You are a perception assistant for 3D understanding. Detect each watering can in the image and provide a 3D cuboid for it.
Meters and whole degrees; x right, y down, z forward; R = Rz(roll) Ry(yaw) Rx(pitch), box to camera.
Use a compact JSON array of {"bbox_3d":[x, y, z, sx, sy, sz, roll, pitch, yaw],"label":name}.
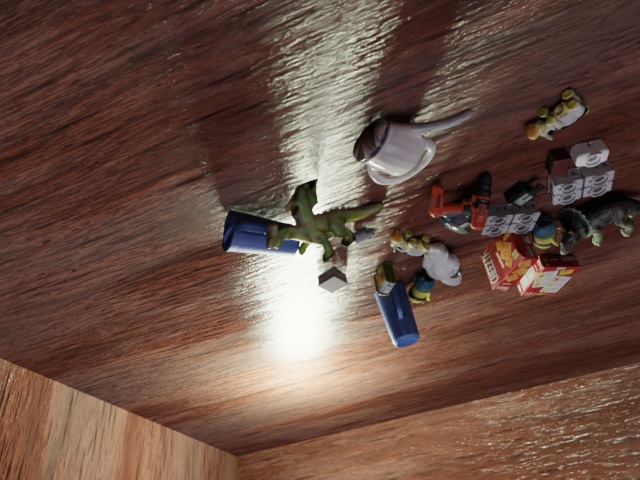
[{"bbox_3d":[0.236,-0.276,1.431,0.223,0.106,0.341,17,138,-27],"label":"watering can"}]

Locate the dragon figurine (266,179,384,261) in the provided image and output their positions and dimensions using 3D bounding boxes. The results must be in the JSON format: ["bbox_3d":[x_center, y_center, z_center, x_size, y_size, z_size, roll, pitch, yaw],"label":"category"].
[{"bbox_3d":[0.005,-0.081,1.619,0.413,0.123,0.238,-37,124,-14],"label":"dragon figurine"}]

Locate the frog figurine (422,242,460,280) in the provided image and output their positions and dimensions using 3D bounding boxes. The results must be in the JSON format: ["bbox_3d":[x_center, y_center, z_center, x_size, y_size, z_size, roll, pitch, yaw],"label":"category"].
[{"bbox_3d":[0.450,0.077,1.920,0.137,0.125,0.156,4,157,17],"label":"frog figurine"}]
